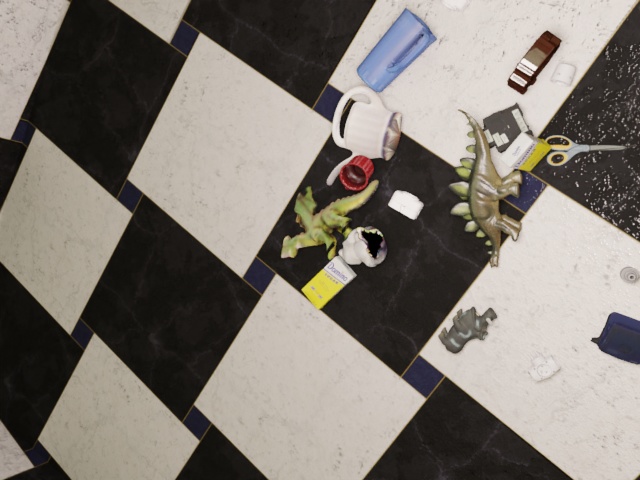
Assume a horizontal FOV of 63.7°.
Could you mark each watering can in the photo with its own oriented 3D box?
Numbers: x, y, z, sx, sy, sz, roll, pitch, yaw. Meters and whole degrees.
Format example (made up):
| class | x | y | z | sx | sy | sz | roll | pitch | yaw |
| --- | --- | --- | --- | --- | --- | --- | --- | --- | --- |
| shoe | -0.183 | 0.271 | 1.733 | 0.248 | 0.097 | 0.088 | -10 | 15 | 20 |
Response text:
| class | x | y | z | sx | sy | sz | roll | pitch | yaw |
| --- | --- | --- | --- | --- | --- | --- | --- | --- | --- |
| watering can | 0.138 | -0.313 | 1.650 | 0.225 | 0.105 | 0.341 | 20 | 116 | 18 |

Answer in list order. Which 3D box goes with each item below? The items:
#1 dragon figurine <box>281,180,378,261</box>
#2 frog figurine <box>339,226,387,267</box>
| class | x | y | z | sx | sy | sz | roll | pitch | yaw |
| --- | --- | --- | --- | --- | --- | --- | --- | --- | --- |
| dragon figurine | 0.005 | -0.087 | 1.720 | 0.245 | 0.122 | 0.406 | 40 | 104 | 24 |
| frog figurine | 0.140 | 0.031 | 1.679 | 0.138 | 0.124 | 0.156 | 48 | 147 | 4 |
